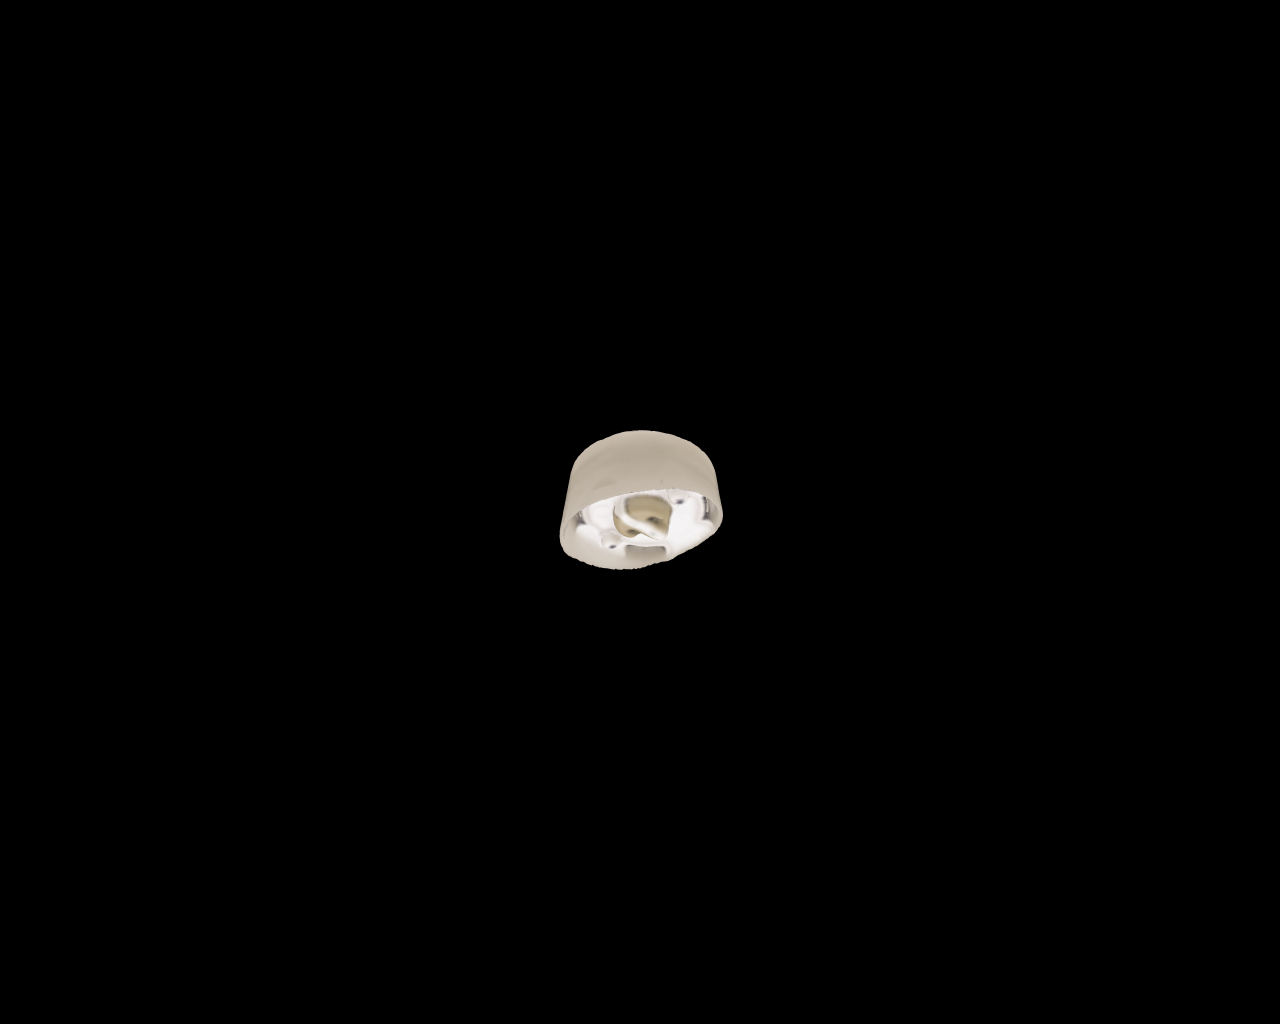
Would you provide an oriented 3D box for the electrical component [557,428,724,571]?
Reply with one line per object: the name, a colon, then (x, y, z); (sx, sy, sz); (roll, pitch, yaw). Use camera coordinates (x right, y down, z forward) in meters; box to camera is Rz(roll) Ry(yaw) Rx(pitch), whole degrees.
electrical component: (0.001, -0.003, 0.650); (0.099, 0.064, 0.099); (0, -38, 0)
